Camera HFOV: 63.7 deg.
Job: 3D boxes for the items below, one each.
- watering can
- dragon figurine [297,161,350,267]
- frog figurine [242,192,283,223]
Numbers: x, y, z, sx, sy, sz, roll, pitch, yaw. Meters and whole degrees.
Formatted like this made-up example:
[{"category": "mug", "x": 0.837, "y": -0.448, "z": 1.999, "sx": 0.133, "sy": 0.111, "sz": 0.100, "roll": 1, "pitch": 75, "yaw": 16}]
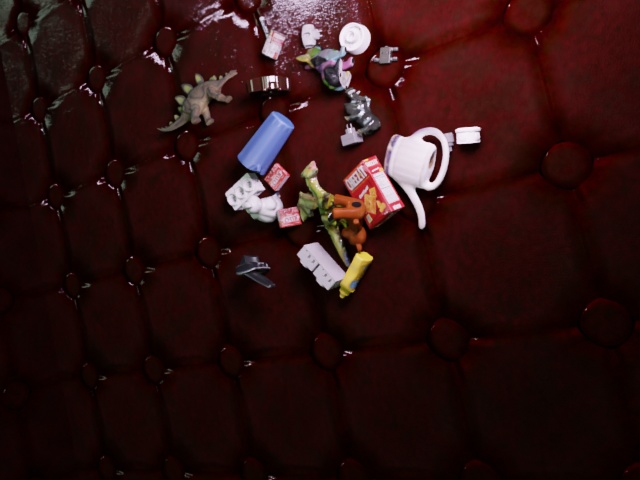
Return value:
[{"category": "watering can", "x": 0.320, "y": -0.227, "z": 1.794, "sx": 0.226, "sy": 0.105, "sz": 0.343, "roll": 22, "pitch": 108, "yaw": 27}, {"category": "dragon figurine", "x": 0.006, "y": -0.100, "z": 1.988, "sx": 0.244, "sy": 0.123, "sz": 0.404, "roll": 16, "pitch": 119, "yaw": 48}, {"category": "frog figurine", "x": -0.230, "y": -0.128, "z": 2.072, "sx": 0.136, "sy": 0.160, "sz": 0.123, "roll": -20, "pitch": 86, "yaw": 29}]
